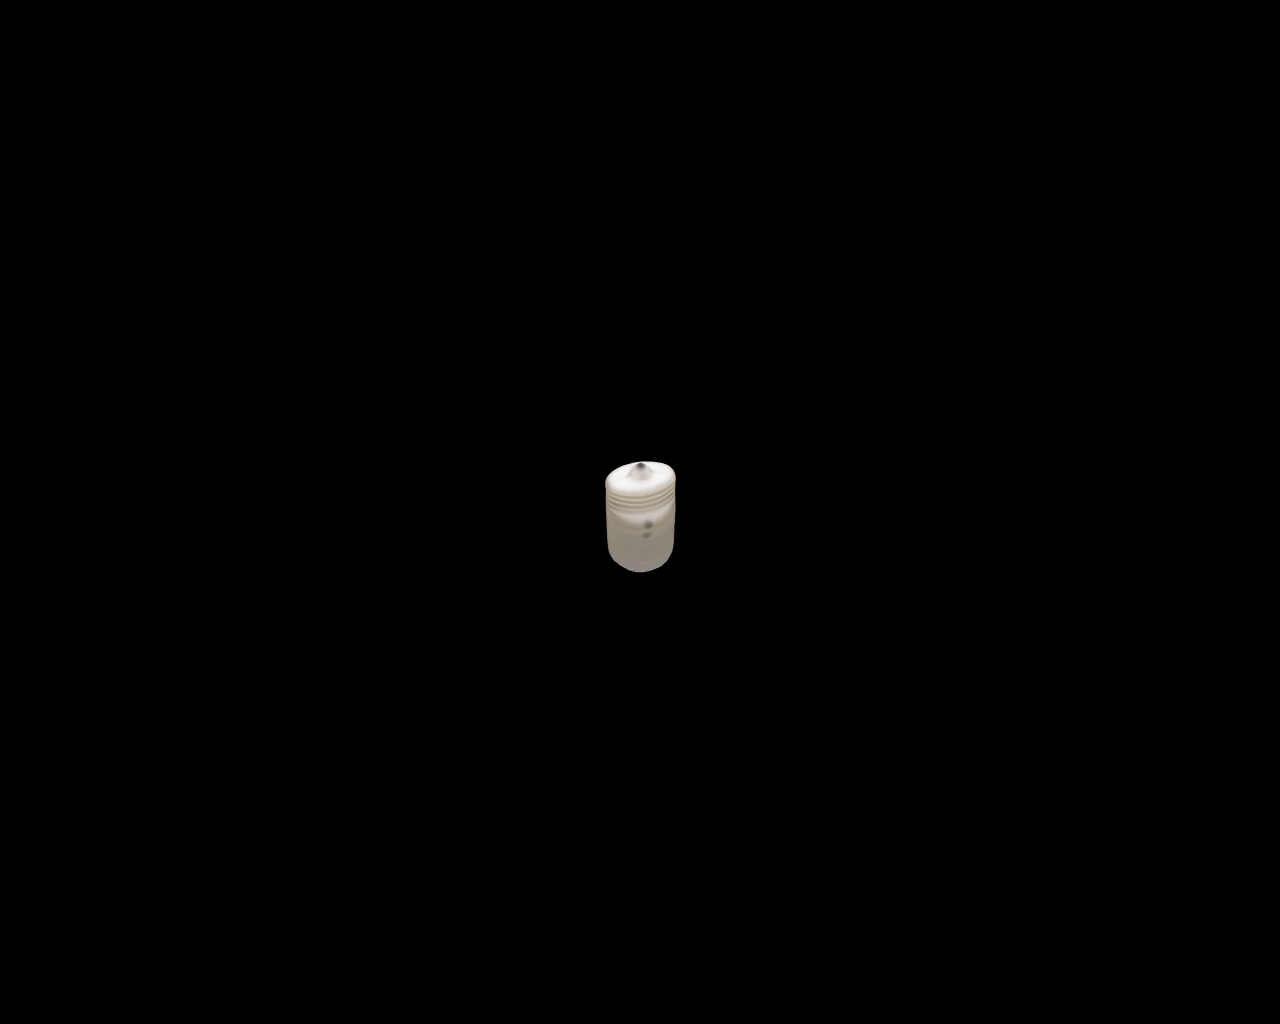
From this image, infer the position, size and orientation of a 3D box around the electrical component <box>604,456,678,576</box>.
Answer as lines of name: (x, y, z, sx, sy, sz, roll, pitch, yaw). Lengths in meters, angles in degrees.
electrical component: (0.001, -0.003, 0.650, 0.043, 0.043, 0.080, 0, -40, 0)
